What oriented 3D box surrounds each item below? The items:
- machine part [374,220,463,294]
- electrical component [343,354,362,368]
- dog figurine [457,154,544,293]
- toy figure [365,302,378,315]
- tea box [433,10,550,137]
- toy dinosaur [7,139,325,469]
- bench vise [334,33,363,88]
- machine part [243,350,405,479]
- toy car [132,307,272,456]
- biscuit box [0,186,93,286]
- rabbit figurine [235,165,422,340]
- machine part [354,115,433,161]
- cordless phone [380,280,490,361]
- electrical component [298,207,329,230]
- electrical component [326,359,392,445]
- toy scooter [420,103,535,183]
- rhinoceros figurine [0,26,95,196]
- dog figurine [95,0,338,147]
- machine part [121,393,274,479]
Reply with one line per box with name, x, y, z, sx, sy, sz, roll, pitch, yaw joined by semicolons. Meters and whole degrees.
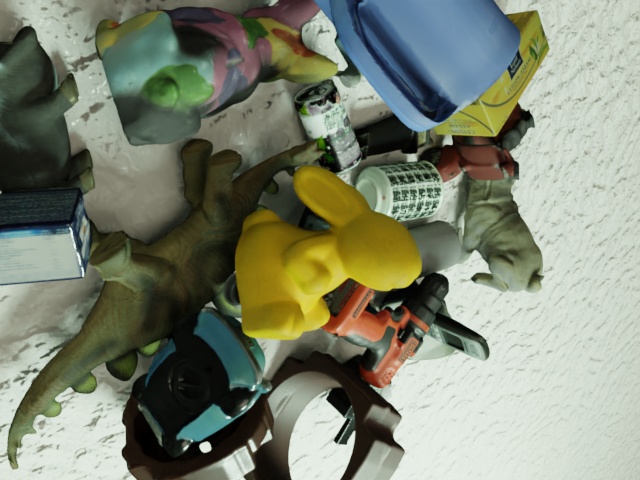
machine part;0.122;0.025;0.786;0.243;0.079;0.079;-15;117;-31
electrical component;0.057;0.219;0.860;0.094;0.021;0.063;-24;123;-25
dog figurine;0.288;-0.031;0.825;0.121;0.173;0.190;-22;129;-39
toy figure;0.047;0.108;0.785;0.154;0.058;0.064;40;44;-38
tea box;0.221;-0.221;0.717;0.169;0.098;0.068;-53;130;-18
toy dinosaur;-0.173;0.051;0.576;0.471;0.105;0.198;-39;130;-10
bench vise;0.094;-0.275;0.613;0.240;0.129;0.223;-47;126;-15
machine part;-0.002;0.272;0.725;0.087;0.201;0.201;35;87;-42
toy car;-0.110;0.142;0.556;0.161;0.109;0.103;-48;161;22
biscuit box;-0.300;0.002;0.442;0.203;0.063;0.059;-4;126;-11
rabbit figurine;0.012;0.013;0.530;0.121;0.173;0.162;24;59;-63
machine part;0.100;-0.143;0.725;0.139;0.039;0.084;-25;130;-27
cordless phone;0.189;0.148;0.818;0.089;0.184;0.146;-40;127;-20
electrical component;-0.001;-0.002;0.655;0.058;0.134;0.114;21;95;4
electrical component;0.051;0.247;0.817;0.074;0.048;0.119;24;96;-46
toy scooter;0.241;-0.138;0.763;0.184;0.135;0.075;-44;126;-13
rhinoceros figurine;-0.264;-0.113;0.462;0.112;0.073;0.190;-16;123;-14
dog figurine;-0.083;-0.170;0.500;0.219;0.192;0.108;-18;114;-11
machine part;-0.138;0.207;0.617;0.179;0.180;0.055;-31;127;-21
